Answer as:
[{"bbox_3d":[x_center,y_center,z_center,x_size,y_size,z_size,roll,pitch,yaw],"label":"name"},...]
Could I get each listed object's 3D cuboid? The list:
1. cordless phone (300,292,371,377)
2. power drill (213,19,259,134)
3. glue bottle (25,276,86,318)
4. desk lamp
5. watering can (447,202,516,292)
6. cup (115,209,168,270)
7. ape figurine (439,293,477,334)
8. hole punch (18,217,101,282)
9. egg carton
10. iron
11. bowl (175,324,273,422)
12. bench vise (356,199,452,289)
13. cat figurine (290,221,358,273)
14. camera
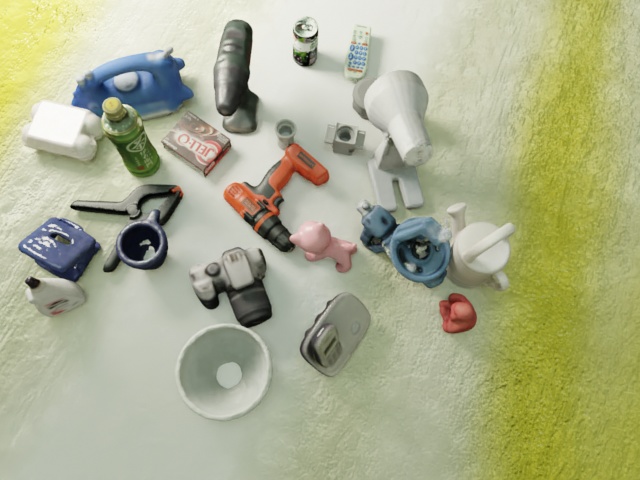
[{"bbox_3d":[0.030,0.155,0.995,0.094,0.185,0.148,31,73,7],"label":"cordless phone"},{"bbox_3d":[-0.164,-0.299,1.123,0.075,0.208,0.229,2,71,-2],"label":"power drill"},{"bbox_3d":[-0.471,0.091,0.993,0.078,0.173,0.037,-29,75,-12],"label":"glue bottle"},{"bbox_3d":[0.156,-0.186,1.101,0.118,0.213,0.203,-11,72,-6],"label":"desk lamp"},{"bbox_3d":[0.290,0.013,1.052,0.172,0.194,0.101,37,74,9],"label":"watering can"},{"bbox_3d":[-0.319,0.007,1.071,0.091,0.095,0.118,15,71,2],"label":"cup"},{"bbox_3d":[0.259,0.137,1.063,0.076,0.092,0.078,32,73,8],"label":"ape figurine"},{"bbox_3d":[-0.482,0.010,1.063,0.108,0.091,0.101,27,72,6],"label":"hole punch"},{"bbox_3d":[-0.513,-0.218,1.149,0.150,0.069,0.107,12,71,1],"label":"egg carton"},{"bbox_3d":[-0.395,-0.317,1.150,0.258,0.141,0.118,-17,73,-9],"label":"iron"},{"bbox_3d":[-0.166,0.236,1.015,0.167,0.075,0.167,1,72,-3],"label":"bowl"},{"bbox_3d":[0.151,-0.001,1.035,0.207,0.220,0.121,22,72,4],"label":"bench vise"},{"bbox_3d":[0.010,0.004,1.079,0.127,0.118,0.067,16,71,2],"label":"cat figurine"},{"bbox_3d":[-0.154,0.093,1.049,0.143,0.101,0.136,-21,74,-10],"label":"camera"}]
